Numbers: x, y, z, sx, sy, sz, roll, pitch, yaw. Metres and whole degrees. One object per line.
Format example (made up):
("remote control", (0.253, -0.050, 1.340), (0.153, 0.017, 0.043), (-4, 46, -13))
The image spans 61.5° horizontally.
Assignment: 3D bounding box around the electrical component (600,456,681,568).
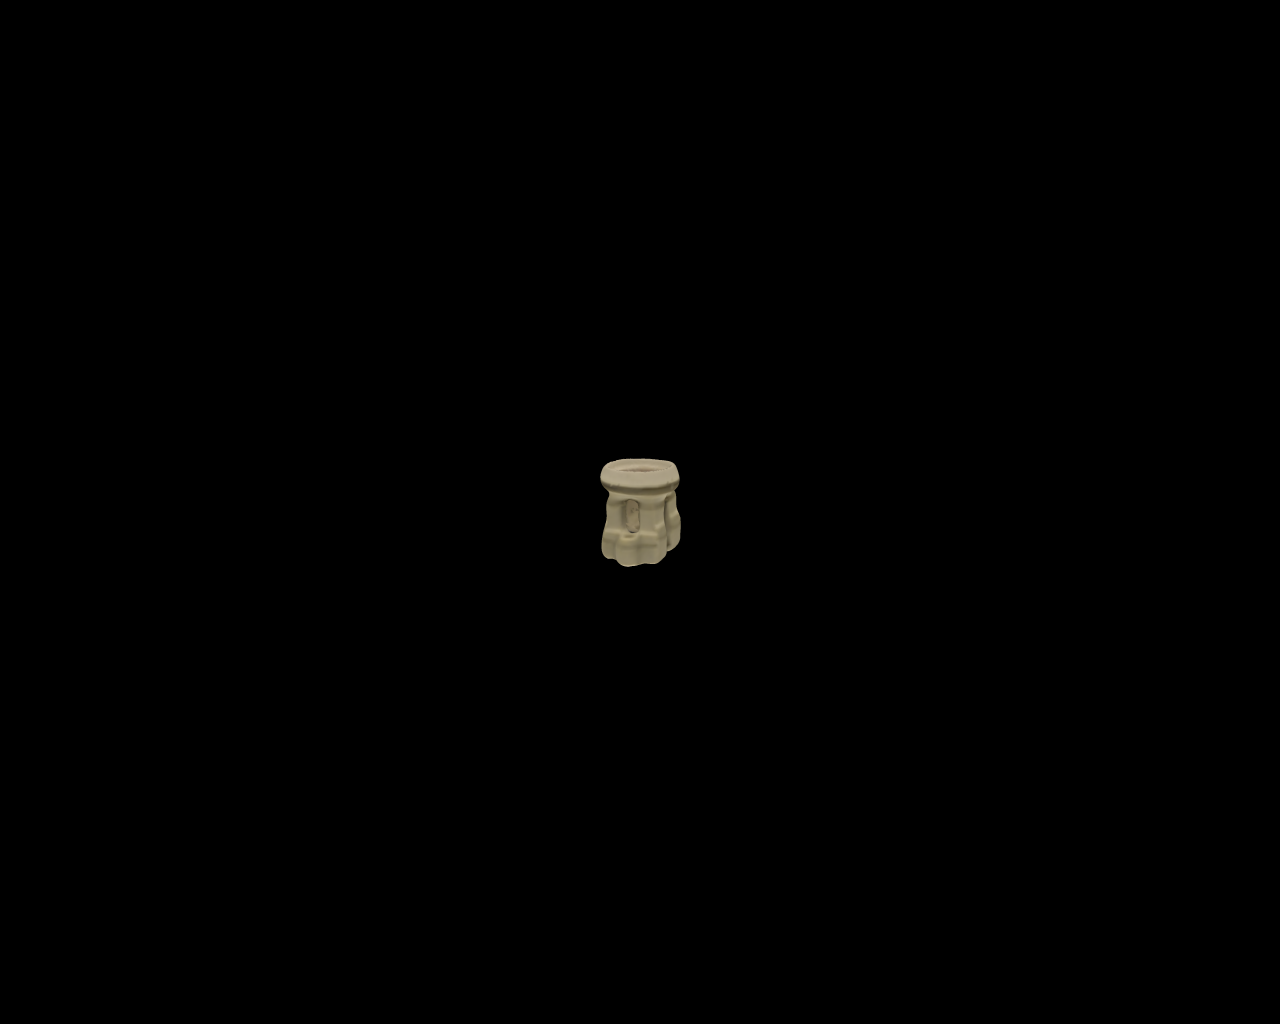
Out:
("electrical component", (0.001, -0.003, 0.650), (0.048, 0.055, 0.066), (6, 17, 19))
